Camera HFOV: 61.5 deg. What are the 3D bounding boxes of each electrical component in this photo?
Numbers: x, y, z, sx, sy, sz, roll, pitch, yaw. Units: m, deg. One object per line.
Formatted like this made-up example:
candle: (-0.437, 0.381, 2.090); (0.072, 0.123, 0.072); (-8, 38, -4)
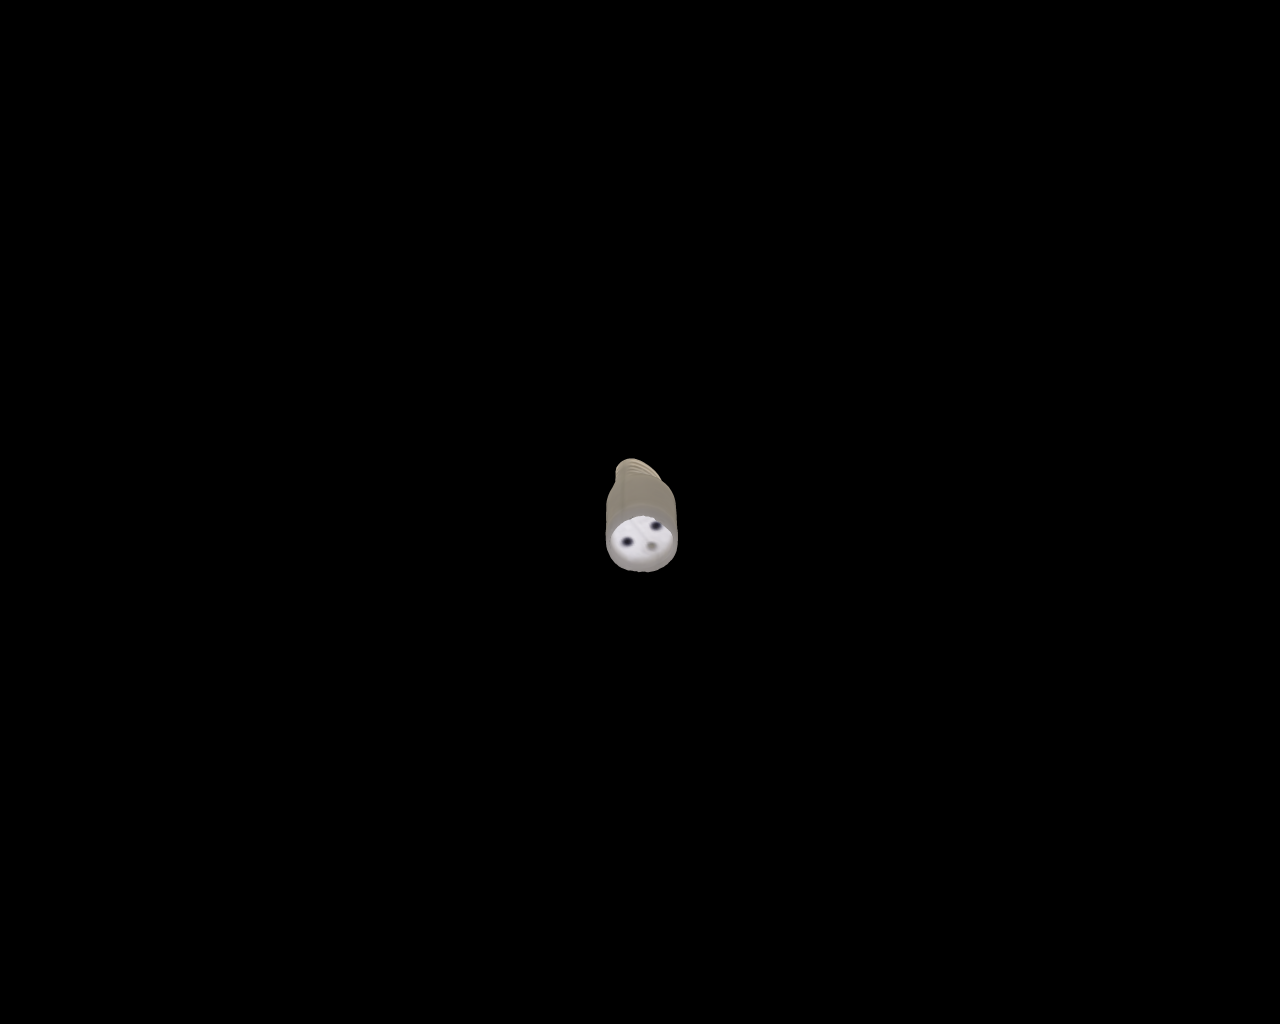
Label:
electrical component: (0.001, -0.003, 0.650); (0.043, 0.043, 0.081); (0, 34, 0)
